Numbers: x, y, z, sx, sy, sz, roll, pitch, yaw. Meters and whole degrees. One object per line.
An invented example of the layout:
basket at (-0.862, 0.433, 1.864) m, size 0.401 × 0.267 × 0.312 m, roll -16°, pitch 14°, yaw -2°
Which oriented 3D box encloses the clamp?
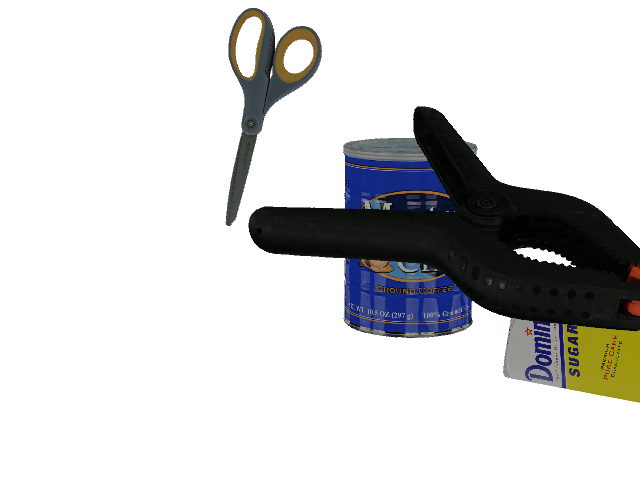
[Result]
clamp at (0.077, -0.003, 0.569) m, size 0.164 × 0.036 × 0.210 m, roll -30°, pitch 45°, yaw -33°

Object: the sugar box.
sugar box at (0.274, 0.104, 1.050) m, size 0.176 × 0.093 × 0.048 m, roll 8°, pitch 22°, yaw 8°

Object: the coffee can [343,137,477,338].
coffee can at (0.069, -0.005, 0.832) m, size 0.103 × 0.140 × 0.103 m, roll 0°, pitch 11°, yaw 0°

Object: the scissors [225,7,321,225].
scissors at (-0.044, -0.116, 0.991) m, size 0.096 × 0.202 × 0.016 m, roll -2°, pitch -2°, yaw 6°
